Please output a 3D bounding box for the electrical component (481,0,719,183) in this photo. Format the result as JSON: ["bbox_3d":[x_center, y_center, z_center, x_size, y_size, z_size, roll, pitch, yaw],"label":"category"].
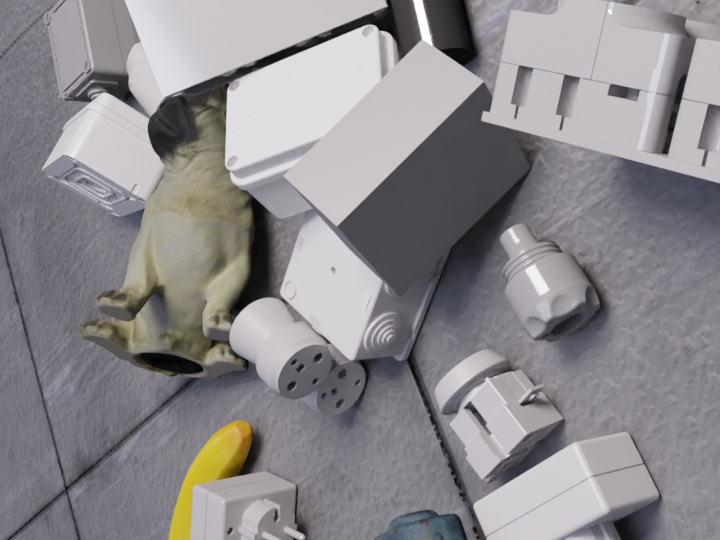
[{"bbox_3d":[0.160,-0.072,0.456,0.186,0.105,0.060,24,109,45],"label":"electrical component"}]

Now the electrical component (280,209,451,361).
[{"bbox_3d":[0.000,0.000,0.680,0.100,0.048,0.099,40,120,40],"label":"electrical component"}]

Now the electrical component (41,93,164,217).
[{"bbox_3d":[-0.197,-0.089,0.851,0.113,0.078,0.057,-6,56,64],"label":"electrical component"}]

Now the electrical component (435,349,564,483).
[{"bbox_3d":[0.075,0.078,0.604,0.055,0.048,0.066,53,128,23],"label":"electrical component"}]

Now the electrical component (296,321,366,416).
[{"bbox_3d":[-0.029,0.066,0.719,0.055,0.045,0.045,34,116,42],"label":"electrical component"}]

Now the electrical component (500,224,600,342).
[{"bbox_3d":[0.097,0.004,0.576,0.043,0.043,0.062,-49,56,37],"label":"electrical component"}]

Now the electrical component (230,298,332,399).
[{"bbox_3d":[-0.050,0.050,0.680,0.055,0.045,0.045,39,120,41],"label":"electrical component"}]

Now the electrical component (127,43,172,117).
[{"bbox_3d":[-0.160,-0.148,0.857,0.081,0.043,0.043,51,127,35],"label":"electrical component"}]

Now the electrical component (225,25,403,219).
[{"bbox_3d":[-0.022,-0.089,0.652,0.113,0.057,0.078,-17,56,23],"label":"electrical component"}]

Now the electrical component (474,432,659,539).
[{"bbox_3d":[0.114,0.138,0.559,0.083,0.047,0.075,-43,60,40],"label":"electrical component"}]

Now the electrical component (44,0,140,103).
[{"bbox_3d":[-0.219,-0.183,0.908,0.062,0.061,0.096,-26,73,46],"label":"electrical component"}]

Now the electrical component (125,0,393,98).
[{"bbox_3d":[-0.064,-0.176,0.673,0.150,0.061,0.089,-20,96,11],"label":"electrical component"}]

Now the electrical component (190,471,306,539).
[{"bbox_3d":[-0.070,0.178,0.754,0.077,0.066,0.047,11,100,47],"label":"electrical component"}]
